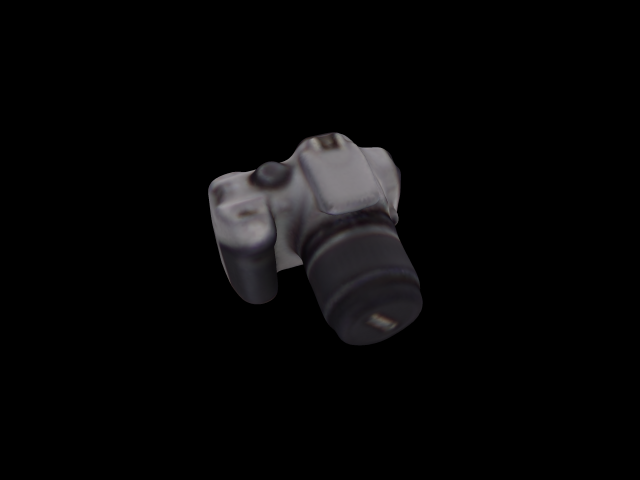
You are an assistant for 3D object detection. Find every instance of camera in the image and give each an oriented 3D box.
[{"bbox_3d":[0.004,0.001,0.400,0.143,0.101,0.136,-15,54,-11],"label":"camera"}]
